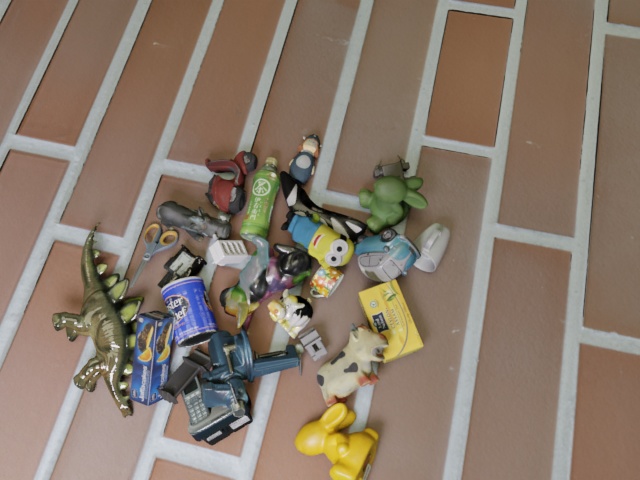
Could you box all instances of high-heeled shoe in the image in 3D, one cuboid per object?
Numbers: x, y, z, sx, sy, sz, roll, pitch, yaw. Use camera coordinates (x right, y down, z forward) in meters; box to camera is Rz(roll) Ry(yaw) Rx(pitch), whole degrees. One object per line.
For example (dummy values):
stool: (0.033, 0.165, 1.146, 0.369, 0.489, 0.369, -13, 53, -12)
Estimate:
high-heeled shoe: (0.006, -0.090, 1.340, 0.145, 0.086, 0.248, -29, 88, 13)

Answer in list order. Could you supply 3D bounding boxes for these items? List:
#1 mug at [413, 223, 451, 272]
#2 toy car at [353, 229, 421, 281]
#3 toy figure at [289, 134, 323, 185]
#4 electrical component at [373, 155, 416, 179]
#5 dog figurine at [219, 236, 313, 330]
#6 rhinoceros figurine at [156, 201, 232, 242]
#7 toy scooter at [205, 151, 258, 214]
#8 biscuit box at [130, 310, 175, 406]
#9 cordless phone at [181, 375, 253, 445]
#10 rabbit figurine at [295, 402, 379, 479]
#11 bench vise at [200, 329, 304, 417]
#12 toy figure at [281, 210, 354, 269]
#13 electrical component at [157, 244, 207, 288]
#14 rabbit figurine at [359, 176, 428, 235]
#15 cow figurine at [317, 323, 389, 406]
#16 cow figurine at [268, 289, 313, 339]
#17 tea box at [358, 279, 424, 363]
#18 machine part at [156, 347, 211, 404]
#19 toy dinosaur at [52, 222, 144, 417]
mug: (0.269, 0.006, 1.294, 0.081, 0.109, 0.107, 28, 62, 21)
toy car: (0.144, 0.044, 1.254, 0.162, 0.109, 0.103, -5, 48, 40)
toy figure: (-0.035, -0.218, 1.414, 0.064, 0.058, 0.154, 30, 69, -27)
electrical component: (0.189, -0.174, 1.392, 0.102, 0.045, 0.078, -20, 99, -1)
dog figurine: (-0.132, 0.116, 1.279, 0.192, 0.108, 0.219, 16, 77, 6)
rhinoceros figurine: (-0.311, -0.049, 1.341, 0.190, 0.112, 0.073, 20, 70, 6)
toy scooter: (-0.248, -0.157, 1.395, 0.135, 0.075, 0.184, 12, 69, 7)
biscuit box: (-0.380, 0.266, 1.215, 0.063, 0.059, 0.202, 11, 97, 26)
cordless phone: (-0.243, 0.352, 1.221, 0.147, 0.088, 0.184, -29, 53, -7)
rabbit figurine: (0.030, 0.433, 1.154, 0.173, 0.121, 0.162, 10, 68, 27)
bench vise: (-0.145, 0.277, 1.182, 0.241, 0.128, 0.224, -8, 27, -18)
toy figure: (-0.001, -0.007, 1.276, 0.180, 0.082, 0.089, 32, 38, 12)
electrical component: (-0.346, 0.078, 1.332, 0.075, 0.047, 0.119, 30, 75, 13)
rabbit figurine: (0.177, -0.096, 1.295, 0.159, 0.170, 0.121, -7, 71, 2)
cow figurine: (0.073, 0.269, 1.194, 0.195, 0.085, 0.127, -41, 65, 21)
cow figurine: (-0.061, 0.159, 1.223, 0.098, 0.167, 0.068, -42, 69, -9)
tea box: (0.162, 0.189, 1.251, 0.098, 0.068, 0.169, -21, 72, -4)
machine part: (-0.304, 0.308, 1.223, 0.084, 0.039, 0.139, 23, 55, 33)
toy dinosaur: (-0.516, 0.188, 1.280, 0.199, 0.105, 0.471, -22, 80, -12)
